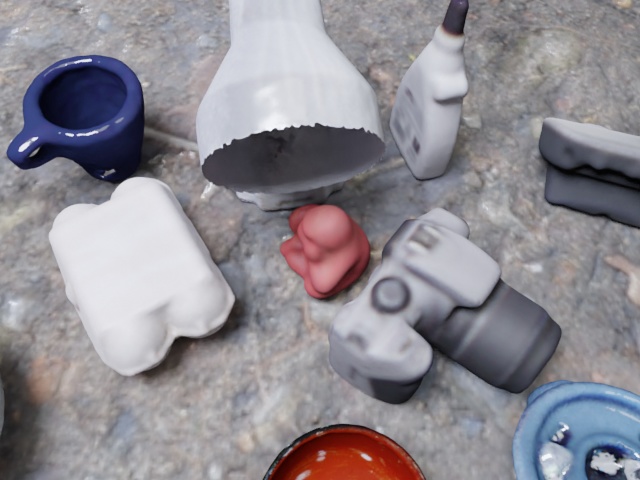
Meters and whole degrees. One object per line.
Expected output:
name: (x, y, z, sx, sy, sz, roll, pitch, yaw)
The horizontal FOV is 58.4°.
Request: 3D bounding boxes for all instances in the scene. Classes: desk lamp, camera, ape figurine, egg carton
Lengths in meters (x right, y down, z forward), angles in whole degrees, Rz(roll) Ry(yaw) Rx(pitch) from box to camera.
desk lamp: (-0.030, -0.105, 0.434, 0.118, 0.213, 0.203, -7, 63, -6)
camera: (0.096, 0.059, 0.418, 0.136, 0.101, 0.143, 34, 66, 14)
ape figurine: (0.004, 0.002, 0.448, 0.076, 0.092, 0.078, 5, 62, 0)
egg carton: (-0.140, 0.024, 0.442, 0.107, 0.069, 0.150, -29, 67, -17)

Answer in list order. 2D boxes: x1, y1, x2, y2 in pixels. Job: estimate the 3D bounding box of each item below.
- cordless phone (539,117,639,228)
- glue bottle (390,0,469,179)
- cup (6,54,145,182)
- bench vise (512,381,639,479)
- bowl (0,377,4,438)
cordless phone: (0.271, -0.097, 0.460, 0.147, 0.185, 0.094, 12, 62, 4)
glue bottle: (0.096, -0.127, 0.474, 0.037, 0.173, 0.078, -15, 64, -10)
cup: (-0.195, -0.083, 0.482, 0.091, 0.095, 0.118, 36, 67, 15)
bench vise: (0.182, 0.161, 0.301, 0.121, 0.220, 0.207, -11, 63, -8)
bowl: (-0.283, 0.131, 0.377, 0.167, 0.075, 0.167, 1, 62, -2)
